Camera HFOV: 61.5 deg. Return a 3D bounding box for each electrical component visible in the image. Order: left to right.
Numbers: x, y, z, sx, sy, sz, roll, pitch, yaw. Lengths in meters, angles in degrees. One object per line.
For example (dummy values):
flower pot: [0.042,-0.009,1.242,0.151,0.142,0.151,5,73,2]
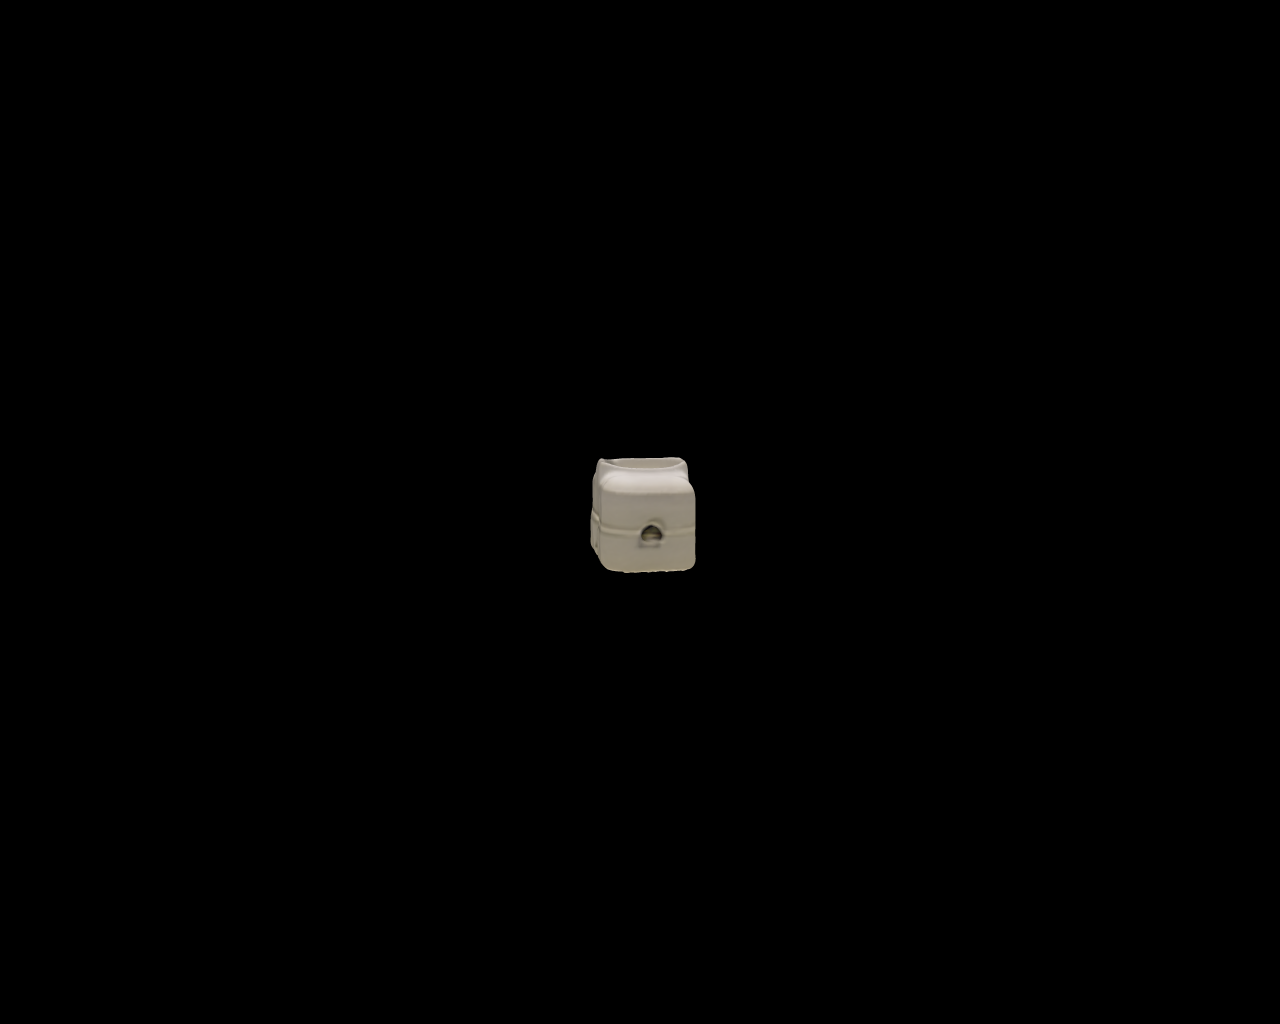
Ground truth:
electrical component: [0.001,-0.003,0.650,0.054,0.059,0.095,-1,9,-7]
